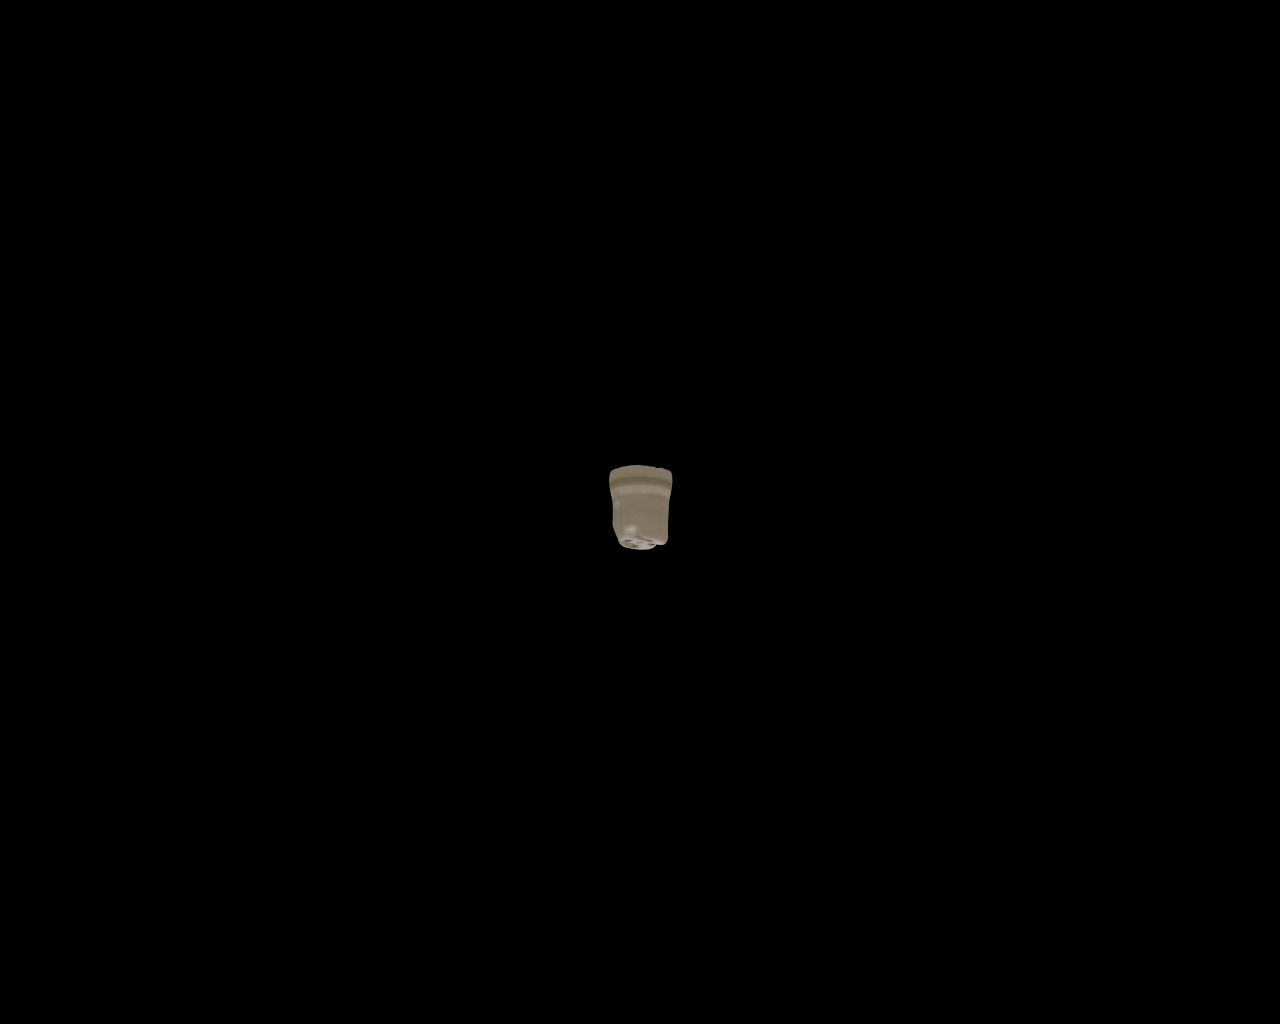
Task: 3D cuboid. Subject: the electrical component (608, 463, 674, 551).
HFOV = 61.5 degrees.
[{"bbox_3d":[0.001,-0.003,0.650,0.040,0.046,0.040,0,-14,0],"label":"electrical component"}]
